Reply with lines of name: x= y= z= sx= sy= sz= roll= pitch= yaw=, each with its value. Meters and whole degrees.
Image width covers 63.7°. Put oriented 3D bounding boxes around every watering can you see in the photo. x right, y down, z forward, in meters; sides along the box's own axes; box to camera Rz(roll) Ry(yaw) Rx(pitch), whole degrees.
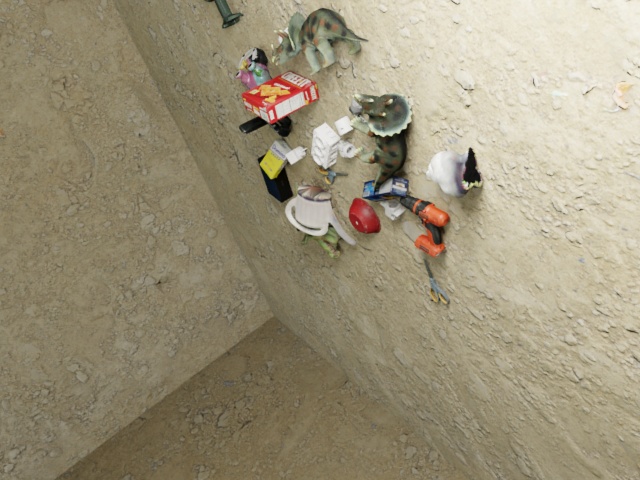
watering can: x=0.007 y=-0.110 z=2.192 sx=0.349 sy=0.106 sz=0.219 roll=19 pitch=123 yaw=21

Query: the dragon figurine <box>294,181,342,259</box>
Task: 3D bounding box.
dragon figurine: x=0.010 y=-0.071 z=2.328 sx=0.244 sy=0.124 sz=0.401 roll=15 pitch=135 yaw=34

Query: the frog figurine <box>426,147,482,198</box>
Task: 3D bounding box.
frog figurine: x=0.336 y=-0.175 z=1.372 sx=0.159 sy=0.124 sz=0.135 roll=4 pitch=146 yaw=50
